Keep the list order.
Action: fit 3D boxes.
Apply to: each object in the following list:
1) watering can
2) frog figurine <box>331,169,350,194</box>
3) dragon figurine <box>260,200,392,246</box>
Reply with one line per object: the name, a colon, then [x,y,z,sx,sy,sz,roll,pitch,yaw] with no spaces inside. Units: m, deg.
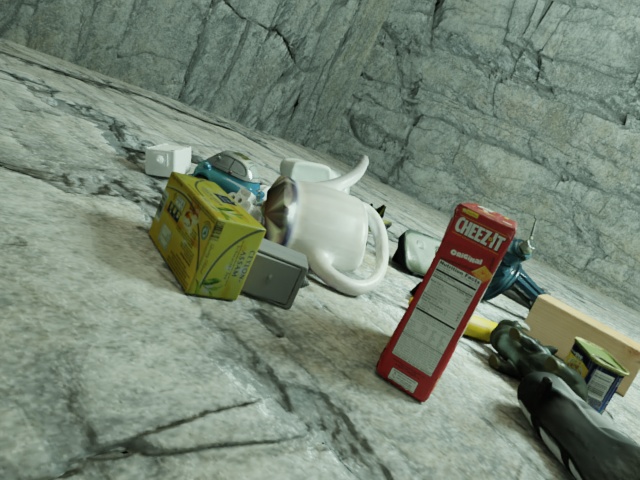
watering can: [0.012,-0.055,0.905,0.224,0.102,0.356,16,44,-18]
frog figurine: [0.011,-0.118,1.348,0.137,0.121,0.162,-7,17,10]
dragon figurine: [0.003,-0.056,1.119,0.244,0.121,0.410,20,7,19]
